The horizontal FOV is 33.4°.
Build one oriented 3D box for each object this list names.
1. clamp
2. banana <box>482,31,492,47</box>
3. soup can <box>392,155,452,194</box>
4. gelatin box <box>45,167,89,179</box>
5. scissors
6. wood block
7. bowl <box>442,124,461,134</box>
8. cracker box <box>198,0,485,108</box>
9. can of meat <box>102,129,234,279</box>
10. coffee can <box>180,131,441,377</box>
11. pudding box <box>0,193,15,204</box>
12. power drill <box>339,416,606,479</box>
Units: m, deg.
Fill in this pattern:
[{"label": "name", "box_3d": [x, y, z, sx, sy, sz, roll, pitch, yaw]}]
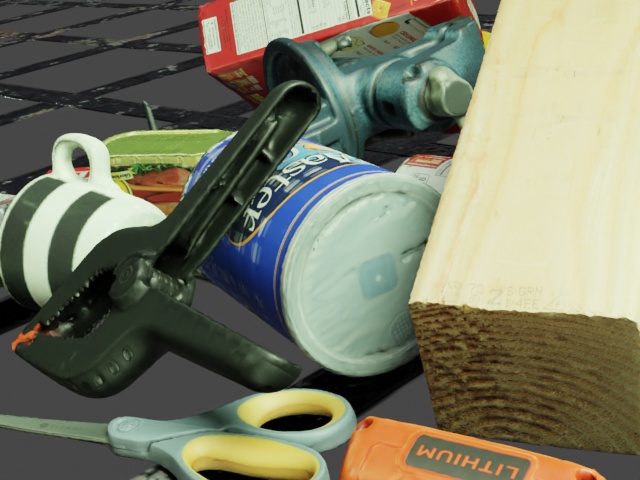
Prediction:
[{"label": "clamp", "box_3d": [-0.077, 0.015, 0.527, 0.210, 0.036, 0.164, -20, 47, 40]}, {"label": "banana", "box_3d": [0.216, -0.167, 0.991, 0.037, 0.069, 0.198, 26, -14, -40]}, {"label": "soup can", "box_3d": [0.094, -0.012, 0.622, 0.102, 0.068, 0.068, 12, 28, 42]}, {"label": "gelatin box", "box_3d": [-0.181, -0.035, 0.828, 0.089, 0.030, 0.073, -4, 21, 10]}, {"label": "scissors", "box_3d": [-0.069, 0.085, 0.499, 0.202, 0.016, 0.096, 9, 25, 38]}, {"label": "wood block", "box_3d": [0.112, -0.016, 0.489, 0.090, 0.091, 0.206, 3, 47, 21]}, {"label": "bowl", "box_3d": [0.142, -0.122, 0.878, 0.162, 0.055, 0.162, -11, 6, 1]}, {"label": "cracker box", "box_3d": [0.023, -0.179, 0.930, 0.214, 0.072, 0.164, -14, -14, 16]}, {"label": "can of meat", "box_3d": [-0.093, -0.025, 0.694, 0.102, 0.084, 0.057, 1, 24, 19]}, {"label": "coffee can", "box_3d": [-0.004, 0.001, 0.573, 0.102, 0.103, 0.140, -17, 23, -24]}, {"label": "pudding box", "box_3d": [-0.284, -0.005, 0.777, 0.090, 0.039, 0.113, 11, 25, 42]}, {"label": "power drill", "box_3d": [-0.002, 0.126, 0.314, 0.185, 0.057, 0.187, 10, 30, 30]}]
